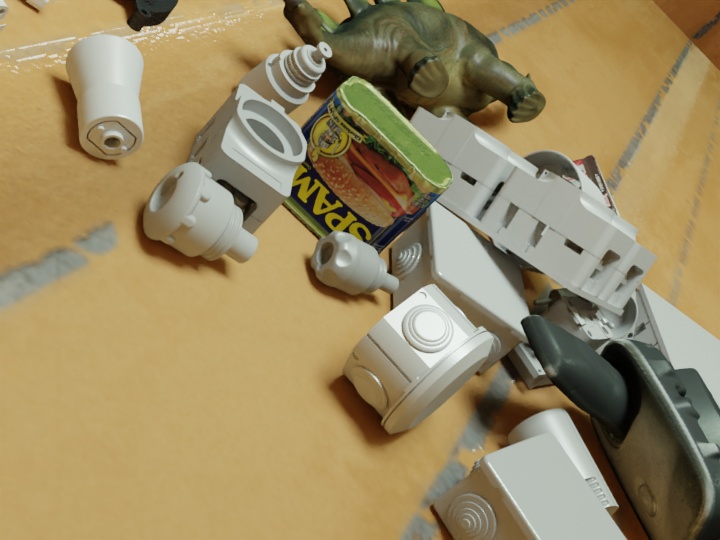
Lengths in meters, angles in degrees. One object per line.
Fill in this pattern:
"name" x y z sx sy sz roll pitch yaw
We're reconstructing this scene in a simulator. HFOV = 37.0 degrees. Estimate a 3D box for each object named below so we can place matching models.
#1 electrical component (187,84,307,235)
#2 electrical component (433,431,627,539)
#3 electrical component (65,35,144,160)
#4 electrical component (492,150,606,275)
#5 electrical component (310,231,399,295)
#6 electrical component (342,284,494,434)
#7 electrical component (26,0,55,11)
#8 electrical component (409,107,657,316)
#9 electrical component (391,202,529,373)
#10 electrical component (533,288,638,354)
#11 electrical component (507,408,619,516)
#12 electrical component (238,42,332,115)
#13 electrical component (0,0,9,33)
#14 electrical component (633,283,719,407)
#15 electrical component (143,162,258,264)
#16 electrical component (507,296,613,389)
"electrical component" -0.070 -0.068 0.652 0.050 0.056 0.089 36 29 -20
"electrical component" 0.098 0.147 0.607 0.100 0.048 0.099 -4 55 -56
"electrical component" -0.142 -0.095 0.605 0.044 0.044 0.065 21 41 -39
"electrical component" 0.153 -0.045 0.889 0.064 0.099 0.099 20 37 -50
"electrical component" 0.000 0.000 0.683 0.061 0.035 0.035 26 34 -38
"electrical component" 0.033 0.051 0.612 0.051 0.080 0.080 47 27 14
"electrical component" -0.205 -0.194 0.647 0.064 0.042 0.081 31 31 -30
"electrical component" 0.120 -0.049 0.800 0.186 0.060 0.105 37 9 32
"electrical component" 0.068 0.013 0.744 0.100 0.048 0.099 34 30 -22
"electrical component" 0.175 0.031 0.855 0.079 0.077 0.044 -6 15 -11
"electrical component" 0.129 0.133 0.675 0.043 0.043 0.081 15 41 -45
"electrical component" -0.051 -0.133 0.750 0.040 0.078 0.040 29 47 -35
"electrical component" -0.222 -0.147 0.561 0.063 0.042 0.081 54 29 11
"electrical component" 0.261 0.112 0.869 0.105 0.060 0.186 33 30 -24
"electrical component" -0.084 -0.026 0.590 0.062 0.048 0.048 36 28 -34
"electrical component" 0.145 0.051 0.786 0.081 0.064 0.042 0 51 -54
